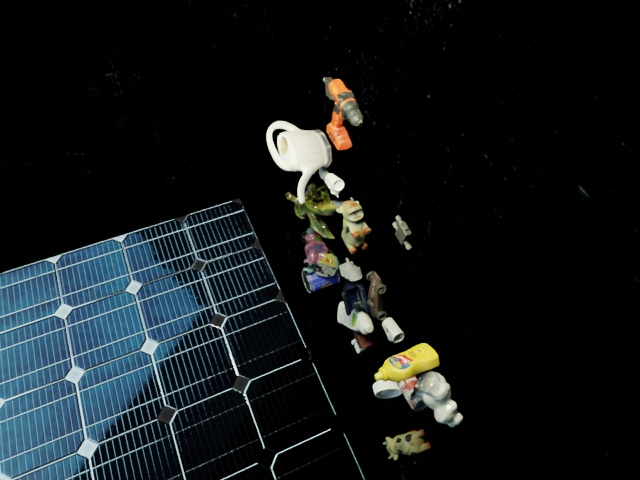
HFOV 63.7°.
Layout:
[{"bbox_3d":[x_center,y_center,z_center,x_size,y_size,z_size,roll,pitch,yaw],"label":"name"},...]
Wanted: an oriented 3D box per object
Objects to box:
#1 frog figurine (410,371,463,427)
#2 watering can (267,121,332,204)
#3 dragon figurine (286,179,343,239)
[{"bbox_3d":[0.352,0.463,1.507,0.160,0.125,0.134,27,138,16],"label":"frog figurine"},{"bbox_3d":[-0.055,-0.277,1.789,0.353,0.225,0.102,65,146,22],"label":"watering can"},{"bbox_3d":[0.006,-0.102,2.032,0.414,0.123,0.238,28,152,47],"label":"dragon figurine"}]
